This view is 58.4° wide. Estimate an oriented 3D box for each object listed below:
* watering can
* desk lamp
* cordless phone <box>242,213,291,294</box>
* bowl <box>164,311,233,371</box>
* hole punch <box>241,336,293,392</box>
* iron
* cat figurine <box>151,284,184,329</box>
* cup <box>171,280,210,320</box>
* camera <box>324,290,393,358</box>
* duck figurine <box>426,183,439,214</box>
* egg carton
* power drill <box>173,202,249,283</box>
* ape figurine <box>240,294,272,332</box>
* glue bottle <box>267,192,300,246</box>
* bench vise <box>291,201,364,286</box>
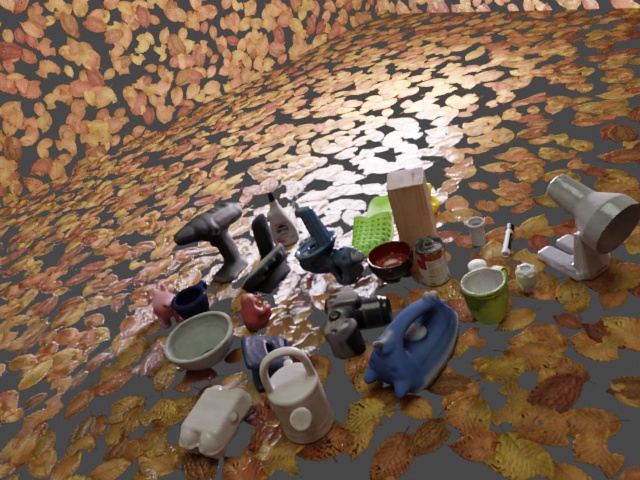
[{"bbox_3d":[-0.043,0.276,1.041,0.101,0.194,0.172,-33,34,-21],"label":"watering can"},{"bbox_3d":[0.540,-0.022,1.171,0.118,0.214,0.202,-28,33,-14],"label":"desk lamp"},{"bbox_3d":[-0.160,0.035,1.486,0.093,0.185,0.148,3,38,31],"label":"cordless phone"},{"bbox_3d":[-0.268,0.246,1.324,0.167,0.075,0.167,-14,32,9],"label":"bowl"},{"bbox_3d":[-0.109,0.247,1.220,0.101,0.091,0.108,-22,32,-4],"label":"hole punch"},{"bbox_3d":[0.188,0.178,1.119,0.118,0.142,0.259,14,44,42],"label":"iron"},{"bbox_3d":[-0.399,0.162,1.483,0.067,0.118,0.127,-21,32,-3],"label":"cat figurine"},{"bbox_3d":[-0.309,0.168,1.447,0.091,0.095,0.118,-2,36,26],"label":"cup"},{"bbox_3d":[0.083,0.165,1.235,0.136,0.101,0.143,-11,32,13],"label":"camera"},{"bbox_3d":[0.282,-0.114,1.573,0.077,0.086,0.105,7,40,36],"label":"duck figurine"},{"bbox_3d":[-0.202,0.355,1.124,0.107,0.069,0.150,0,36,28],"label":"egg carton"},{"bbox_3d":[-0.281,0.010,1.567,0.075,0.209,0.230,5,39,34],"label":"power drill"},{"bbox_3d":[-0.162,0.167,1.372,0.077,0.092,0.076,3,38,32],"label":"ape figurine"},{"bbox_3d":[-0.117,-0.061,1.623,0.078,0.173,0.037,-20,32,-2],"label":"glue bottle"},{"bbox_3d":[0.017,-0.002,1.414,0.206,0.220,0.121,-2,35,26],"label":"bench vise"}]
